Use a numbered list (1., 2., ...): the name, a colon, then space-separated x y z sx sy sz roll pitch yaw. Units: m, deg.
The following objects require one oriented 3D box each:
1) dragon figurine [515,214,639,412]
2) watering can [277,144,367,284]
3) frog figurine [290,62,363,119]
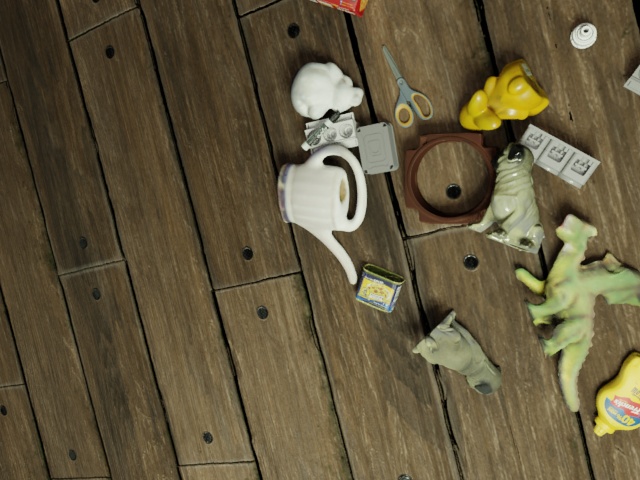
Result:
1. dragon figurine: 0.556 0.140 1.064 0.241 0.123 0.408 -22 97 15
2. watering can: 0.004 -0.063 1.257 0.225 0.105 0.343 8 110 22
3. frog figurine: 0.014 -0.345 1.211 0.161 0.121 0.138 29 88 28
